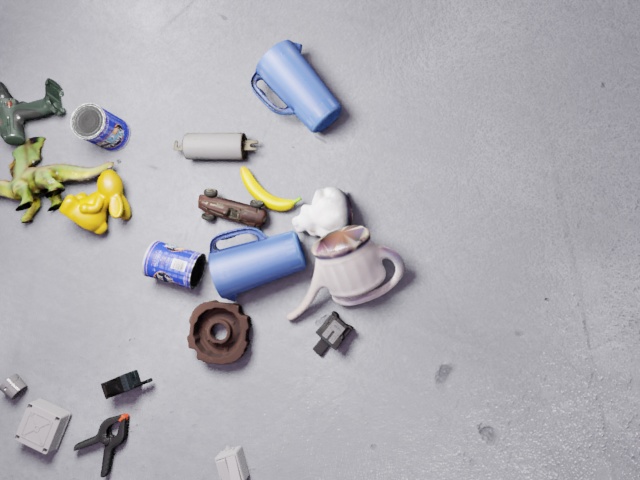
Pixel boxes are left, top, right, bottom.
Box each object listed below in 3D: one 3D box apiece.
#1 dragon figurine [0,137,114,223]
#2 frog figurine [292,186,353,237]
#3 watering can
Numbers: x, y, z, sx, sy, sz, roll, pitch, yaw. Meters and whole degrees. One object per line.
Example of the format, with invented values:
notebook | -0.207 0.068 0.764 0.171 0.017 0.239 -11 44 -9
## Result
dragon figurine | -0.815 -0.203 1.492 0.411 0.120 0.245 -29 73 -6
frog figurine | 0.004 -0.069 1.366 0.159 0.124 0.136 -8 105 -5
watering can | 0.042 0.088 1.328 0.347 0.106 0.220 -20 118 6
